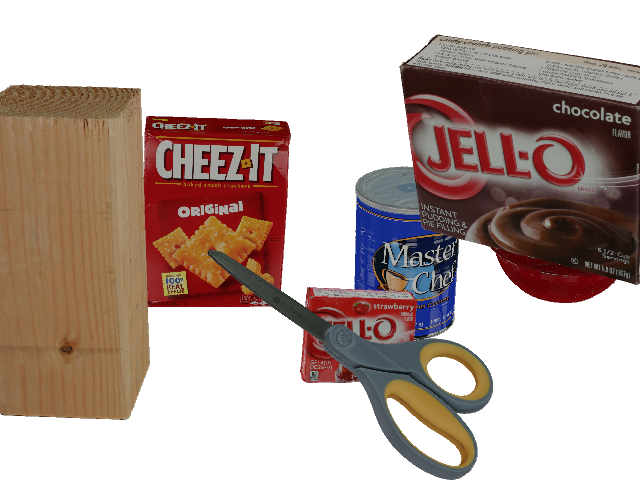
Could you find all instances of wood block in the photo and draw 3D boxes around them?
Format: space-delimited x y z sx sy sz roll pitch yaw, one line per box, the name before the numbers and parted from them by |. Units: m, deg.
wood block | -0.168 0.007 0.715 0.091 0.206 0.090 2 20 0

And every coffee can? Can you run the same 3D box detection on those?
coffee can | 0.084 0.011 1.041 0.103 0.140 0.103 0 26 0

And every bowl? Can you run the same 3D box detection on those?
bowl | 0.263 0.023 1.173 0.162 0.055 0.162 0 27 0

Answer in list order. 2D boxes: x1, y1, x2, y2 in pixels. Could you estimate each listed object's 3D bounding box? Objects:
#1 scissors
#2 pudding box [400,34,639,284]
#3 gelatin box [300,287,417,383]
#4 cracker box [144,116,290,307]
scissors | 0.029 0.057 0.655 0.096 0.202 0.016 -36 -10 -38
pudding box | 0.094 -0.038 0.471 0.114 0.090 0.039 14 44 32
gelatin box | 0.030 0.078 0.863 0.089 0.073 0.030 3 12 -6
cracker box | -0.122 -0.029 1.230 0.164 0.214 0.072 1 22 -8
